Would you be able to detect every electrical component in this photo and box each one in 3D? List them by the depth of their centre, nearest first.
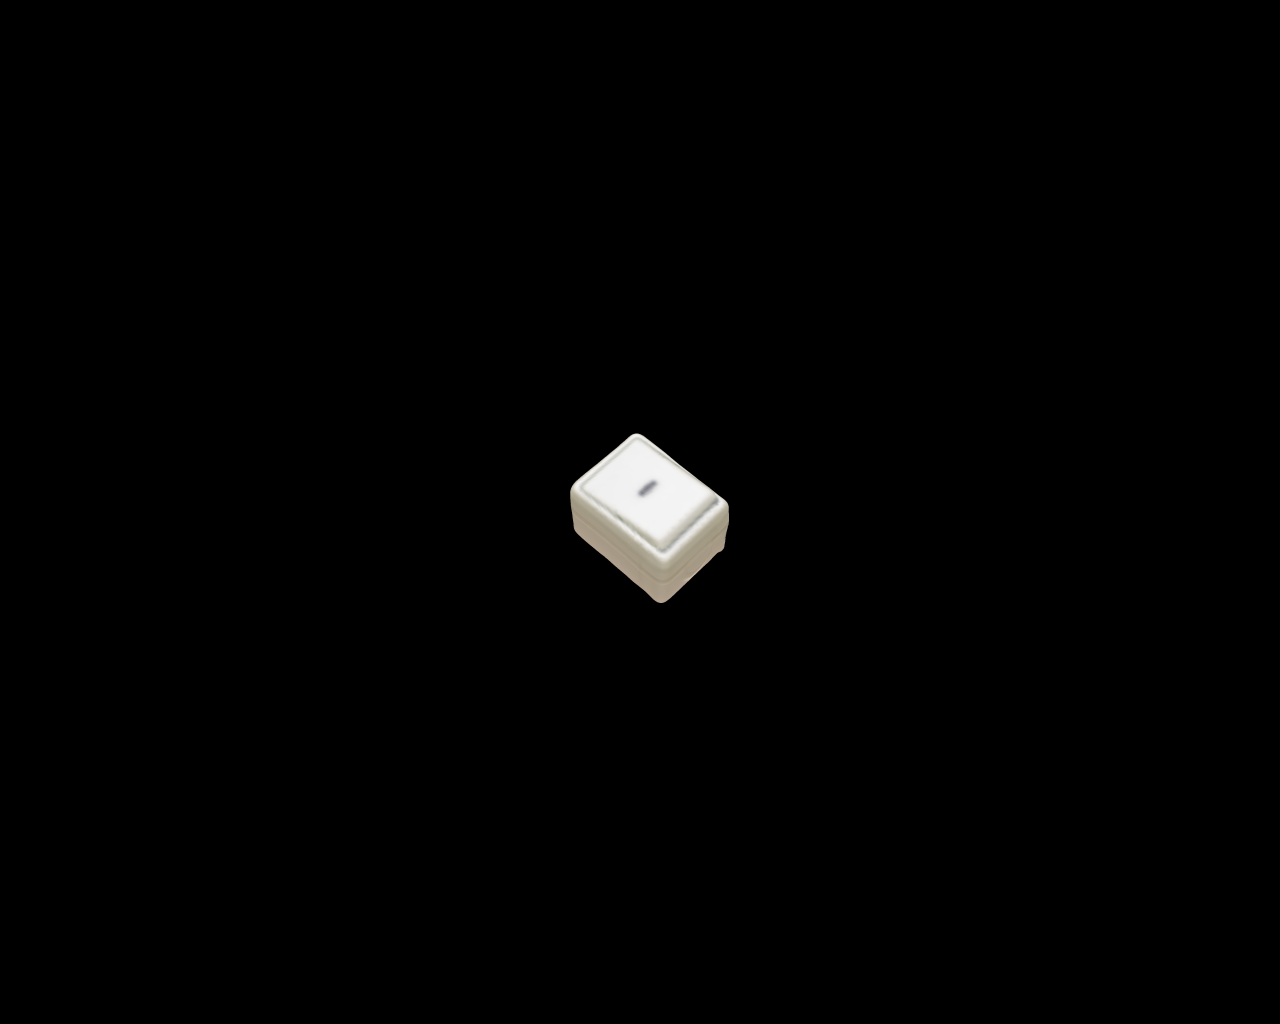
[{"bbox_3d":[0.001,-0.003,0.650,0.096,0.062,0.061,39,-24,22],"label":"electrical component"}]
